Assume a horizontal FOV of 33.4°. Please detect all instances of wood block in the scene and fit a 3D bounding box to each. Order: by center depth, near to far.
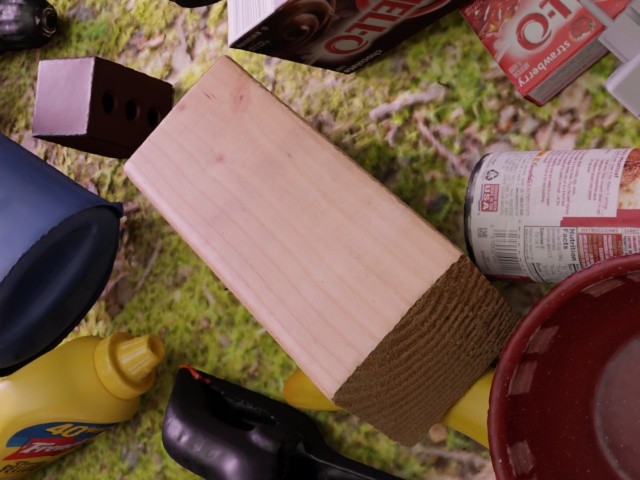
[{"bbox_3d":[-0.004,0.001,0.564,0.090,0.090,0.206,-48,51,1],"label":"wood block"}]

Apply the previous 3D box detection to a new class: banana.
[{"bbox_3d":[0.063,0.092,0.563,0.198,0.037,0.069,23,95,33],"label":"banana"}]

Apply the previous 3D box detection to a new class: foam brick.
[{"bbox_3d":[-0.141,-0.085,0.699,0.051,0.078,0.053,3,86,32],"label":"foam brick"}]

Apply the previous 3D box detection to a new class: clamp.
[{"bbox_3d":[-0.014,0.122,0.574,0.210,0.164,0.036,31,109,55],"label":"clamp"}]

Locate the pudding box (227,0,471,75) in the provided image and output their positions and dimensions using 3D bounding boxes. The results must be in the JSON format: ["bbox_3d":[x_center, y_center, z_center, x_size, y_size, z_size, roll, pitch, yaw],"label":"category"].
[{"bbox_3d":[0.015,-0.134,0.581,0.114,0.089,0.039,-21,68,49],"label":"pudding box"}]

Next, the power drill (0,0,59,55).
[{"bbox_3d":[-0.280,-0.097,0.803,0.185,0.057,0.187,5,83,31],"label":"power drill"}]

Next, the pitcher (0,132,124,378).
[{"bbox_3d":[-0.262,-0.025,0.685,0.243,0.149,0.145,34,94,14],"label":"pitcher"}]

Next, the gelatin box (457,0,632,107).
[{"bbox_3d":[0.126,-0.127,0.563,0.089,0.030,0.073,-40,63,21],"label":"gelatin box"}]

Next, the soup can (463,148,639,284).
[{"bbox_3d":[0.130,-0.011,0.520,0.102,0.068,0.068,2,83,33],"label":"soup can"}]

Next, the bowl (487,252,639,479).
[{"bbox_3d":[0.159,0.084,0.472,0.162,0.055,0.162,1,93,28],"label":"bowl"}]

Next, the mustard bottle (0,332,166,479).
[{"bbox_3d":[-0.172,0.108,0.675,0.192,0.096,0.058,-31,67,25],"label":"mustard bottle"}]
